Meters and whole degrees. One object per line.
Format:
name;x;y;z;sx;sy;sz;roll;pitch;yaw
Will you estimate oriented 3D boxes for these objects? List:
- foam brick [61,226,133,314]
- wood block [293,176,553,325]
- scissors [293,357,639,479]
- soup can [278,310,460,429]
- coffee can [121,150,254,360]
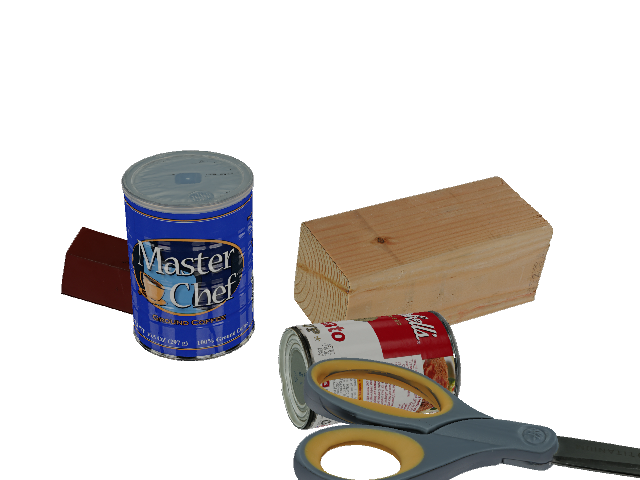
foam brick;-0.210;0.030;1.054;0.078;0.051;0.053;17;32;1
wood block;0.090;0.020;0.948;0.205;0.090;0.091;-13;42;-24
scissors;0.076;0.096;0.449;0.202;0.016;0.096;16;34;23
soup can;0.030;0.084;0.695;0.102;0.068;0.069;-4;1;-19
coffee can;-0.105;0.011;0.865;0.103;0.140;0.103;1;29;-1
